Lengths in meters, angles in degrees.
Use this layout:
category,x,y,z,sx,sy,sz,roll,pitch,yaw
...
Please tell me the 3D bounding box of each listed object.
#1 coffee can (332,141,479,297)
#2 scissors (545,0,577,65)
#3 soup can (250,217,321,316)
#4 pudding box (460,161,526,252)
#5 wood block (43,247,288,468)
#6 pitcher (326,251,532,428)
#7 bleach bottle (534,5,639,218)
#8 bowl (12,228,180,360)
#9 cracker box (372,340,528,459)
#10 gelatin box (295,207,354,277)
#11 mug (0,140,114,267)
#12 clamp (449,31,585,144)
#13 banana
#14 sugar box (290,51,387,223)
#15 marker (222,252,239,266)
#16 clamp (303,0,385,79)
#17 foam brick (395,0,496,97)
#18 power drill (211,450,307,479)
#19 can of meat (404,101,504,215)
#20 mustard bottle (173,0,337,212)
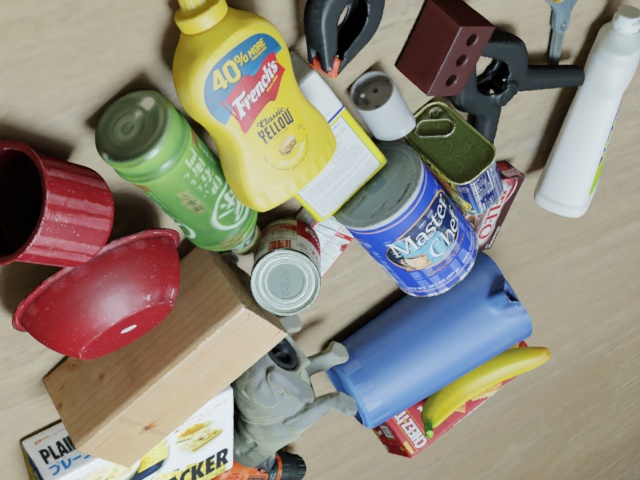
category,x,y,z,sx,sy,sz,roll,pitch,yaw
coffee can,0.087,-0.020,1.088,0.103,0.103,0.140,-43,134,1
scissors,0.267,-0.246,1.124,0.096,0.016,0.201,-38,148,-5
soup can,-0.033,0.024,1.025,0.068,0.102,0.068,0,108,-1
pudding box,0.183,-0.035,1.262,0.089,0.039,0.114,-12,137,-39
wood block,-0.146,0.112,1.015,0.206,0.090,0.090,-40,146,6
pitcher,0.128,0.127,1.328,0.242,0.145,0.149,-32,134,-10
bleach bottle,0.315,-0.150,1.227,0.102,0.068,0.251,-56,162,-44
bowl,-0.178,0.056,0.916,0.162,0.055,0.162,-31,168,-8
cracker box,0.172,0.202,1.448,0.213,0.072,0.164,-35,176,-10
gelatin box,-0.007,0.001,1.110,0.089,0.030,0.073,-51,145,13
mug,-0.221,-0.019,0.813,0.117,0.093,0.081,-22,163,27
clamp,0.196,-0.166,1.119,0.164,0.036,0.209,-40,146,3
banana,0.196,0.184,1.338,0.197,0.070,0.037,-32,125,-16
sugar box,-0.012,-0.091,0.982,0.093,0.048,0.176,-43,144,2
marker,-0.106,0.063,1.087,0.020,0.020,0.121,-14,138,-37
clamp,0.025,-0.218,0.863,0.120,0.039,0.171,15,104,-45
foam brick,0.118,-0.182,1.005,0.052,0.051,0.078,-9,135,-42
power drill,-0.119,0.340,1.369,0.184,0.057,0.188,19,112,-51
can of meat,0.140,-0.082,1.103,0.057,0.102,0.084,-41,150,-4
mustard bottle,-0.062,-0.122,0.842,0.096,0.058,0.191,-40,125,-17
